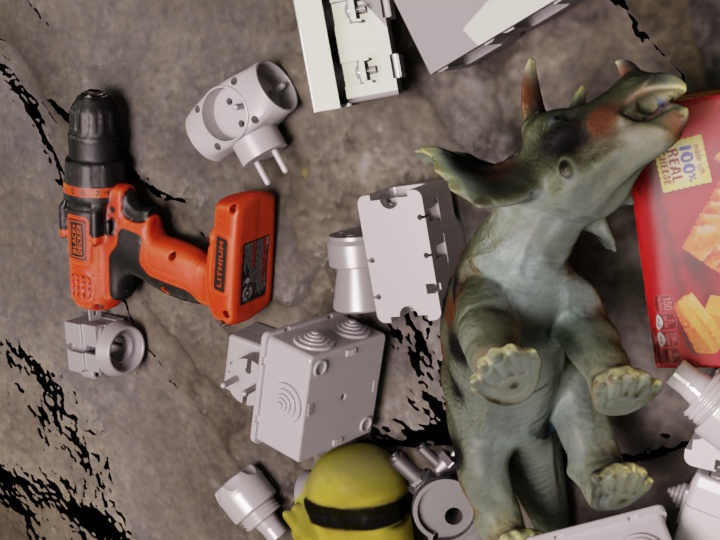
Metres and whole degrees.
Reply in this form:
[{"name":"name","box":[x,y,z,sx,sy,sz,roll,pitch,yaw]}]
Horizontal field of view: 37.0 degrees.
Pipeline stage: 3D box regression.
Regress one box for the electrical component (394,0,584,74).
[{"name":"electrical component","box":[0.097,-0.198,0.669,0.150,0.062,0.089,-27,89,31]}]

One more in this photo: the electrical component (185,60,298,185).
[{"name":"electrical component","box":[-0.080,-0.102,0.801,0.077,0.044,0.079,-30,88,31]}]

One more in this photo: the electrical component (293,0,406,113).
[{"name":"electrical component","box":[-0.009,-0.173,0.731,0.063,0.078,0.121,-9,99,8]}]

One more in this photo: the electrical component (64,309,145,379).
[{"name":"electrical component","box":[-0.218,0.064,0.921,0.055,0.048,0.066,8,107,35]}]

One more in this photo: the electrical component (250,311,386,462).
[{"name":"electrical component","box":[-0.029,0.085,0.791,0.048,0.100,0.099,22,113,36]}]

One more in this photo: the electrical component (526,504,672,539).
[{"name":"electrical component","box":[0.155,0.198,0.672,0.100,0.048,0.099,-15,138,1]}]

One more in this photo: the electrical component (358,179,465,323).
[{"name":"electrical component","box":[0.039,-0.014,0.752,0.050,0.056,0.089,-5,101,30]}]

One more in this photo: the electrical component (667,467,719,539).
[{"name":"electrical component","box":[0.244,0.149,0.678,0.096,0.062,0.061,19,111,23]}]

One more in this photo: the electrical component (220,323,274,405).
[{"name":"electrical component","box":[-0.077,0.080,0.828,0.066,0.077,0.047,18,111,24]}]

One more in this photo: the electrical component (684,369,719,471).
[{"name":"electrical component","box":[0.254,0.098,0.663,0.089,0.056,0.050,11,108,26]}]

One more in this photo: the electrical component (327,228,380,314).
[{"name":"electrical component","box":[0.000,0.000,0.784,0.045,0.045,0.055,1,103,29]}]

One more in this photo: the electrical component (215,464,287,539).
[{"name":"electrical component","box":[-0.086,0.195,0.883,0.062,0.043,0.043,50,120,7]}]

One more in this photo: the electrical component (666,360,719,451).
[{"name":"electrical component","box":[0.208,0.078,0.623,0.062,0.043,0.043,39,118,15]}]
